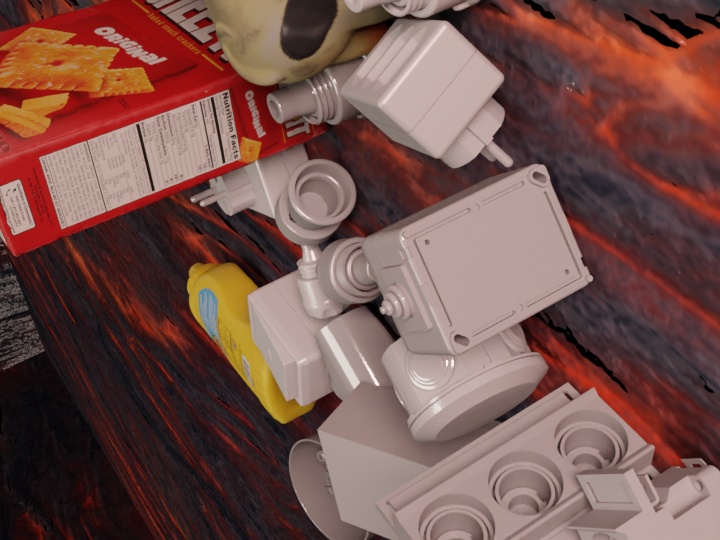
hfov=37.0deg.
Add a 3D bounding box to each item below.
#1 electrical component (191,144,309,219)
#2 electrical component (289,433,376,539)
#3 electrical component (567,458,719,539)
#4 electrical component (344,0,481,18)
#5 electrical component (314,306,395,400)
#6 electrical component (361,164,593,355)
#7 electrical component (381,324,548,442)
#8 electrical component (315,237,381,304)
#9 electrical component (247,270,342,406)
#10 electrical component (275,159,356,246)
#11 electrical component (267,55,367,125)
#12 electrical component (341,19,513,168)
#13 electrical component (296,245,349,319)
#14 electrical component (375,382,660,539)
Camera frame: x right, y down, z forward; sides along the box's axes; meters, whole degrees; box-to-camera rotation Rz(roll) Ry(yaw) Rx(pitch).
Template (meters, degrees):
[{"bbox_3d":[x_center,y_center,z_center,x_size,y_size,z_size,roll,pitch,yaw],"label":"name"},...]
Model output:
[{"bbox_3d":[-0.084,-0.063,0.766,0.083,0.076,0.047,24,136,59],"label":"electrical component"},{"bbox_3d":[-0.010,0.175,0.887,0.099,0.064,0.099,49,155,33],"label":"electrical component"},{"bbox_3d":[0.137,0.120,0.480,0.081,0.064,0.042,63,158,1],"label":"electrical component"},{"bbox_3d":[0.022,-0.129,0.462,0.048,0.062,0.048,49,155,33],"label":"electrical component"},{"bbox_3d":[0.001,0.074,0.773,0.077,0.043,0.079,60,159,10],"label":"electrical component"},{"bbox_3d":[0.047,-0.001,0.504,0.061,0.096,0.061,66,159,-6],"label":"electrical component"},{"bbox_3d":[0.055,0.054,0.574,0.051,0.080,0.080,62,160,21],"label":"electrical component"},{"bbox_3d":[0.000,0.000,0.689,0.043,0.043,0.062,66,158,-7],"label":"electrical component"},{"bbox_3d":[-0.051,0.049,0.840,0.096,0.061,0.061,50,155,32],"label":"electrical component"},{"bbox_3d":[-0.031,-0.043,0.708,0.045,0.045,0.055,61,159,6],"label":"electrical component"},{"bbox_3d":[-0.021,-0.100,0.594,0.048,0.062,0.048,49,155,33],"label":"electrical component"},{"bbox_3d":[0.040,-0.073,0.498,0.077,0.047,0.066,39,-179,-21],"label":"electrical component"},{"bbox_3d":[-0.030,0.002,0.774,0.035,0.035,0.061,19,130,61],"label":"electrical component"},{"bbox_3d":[0.081,0.120,0.530,0.078,0.121,0.063,47,156,36],"label":"electrical component"}]
